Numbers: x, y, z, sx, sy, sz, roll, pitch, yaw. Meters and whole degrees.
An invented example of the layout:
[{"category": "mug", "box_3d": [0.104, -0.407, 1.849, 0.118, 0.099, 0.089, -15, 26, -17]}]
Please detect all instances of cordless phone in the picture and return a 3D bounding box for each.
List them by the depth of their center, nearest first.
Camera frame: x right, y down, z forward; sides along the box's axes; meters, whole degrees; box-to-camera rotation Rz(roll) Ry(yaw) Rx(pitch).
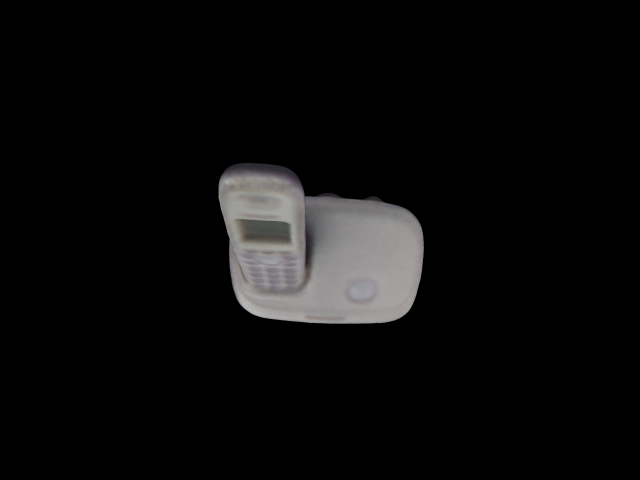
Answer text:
[{"category": "cordless phone", "box_3d": [0.004, 0.001, 0.400, 0.147, 0.185, 0.094, 0, 74, 0]}]
